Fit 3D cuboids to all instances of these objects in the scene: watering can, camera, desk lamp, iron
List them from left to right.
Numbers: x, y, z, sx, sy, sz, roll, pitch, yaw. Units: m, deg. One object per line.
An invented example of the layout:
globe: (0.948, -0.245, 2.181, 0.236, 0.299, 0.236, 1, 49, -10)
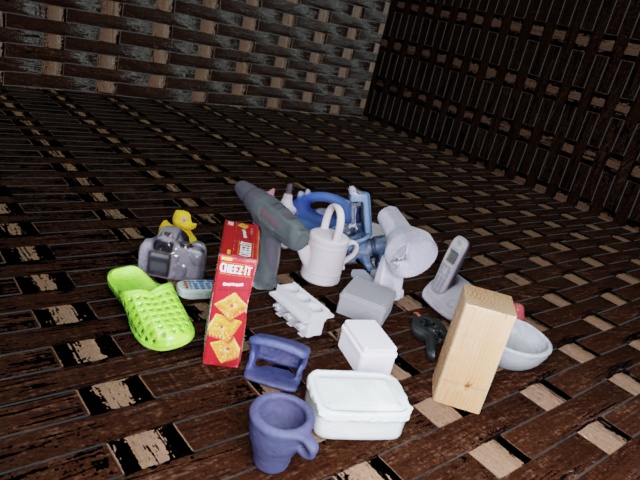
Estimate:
camera: (-0.318, 0.018, 1.280, 0.143, 0.101, 0.137, 12, 21, -4)
iron: (0.004, -0.080, 1.664, 0.258, 0.141, 0.119, 18, 22, 11)
watering can: (0.013, 0.006, 1.381, 0.173, 0.194, 0.100, -6, 29, -41)
desk lamp: (0.172, 0.040, 1.366, 0.118, 0.213, 0.202, 3, 24, -25)

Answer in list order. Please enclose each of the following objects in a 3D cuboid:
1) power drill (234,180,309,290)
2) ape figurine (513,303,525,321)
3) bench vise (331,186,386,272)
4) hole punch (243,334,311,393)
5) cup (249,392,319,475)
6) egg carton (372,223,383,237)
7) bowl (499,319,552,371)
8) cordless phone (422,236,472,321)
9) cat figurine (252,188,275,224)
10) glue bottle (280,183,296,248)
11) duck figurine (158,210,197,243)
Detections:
power drill: (-0.129, -0.004, 1.301, 0.228, 0.208, 0.076, 28, 25, 32)
ape figurine: (0.447, 0.187, 1.330, 0.078, 0.092, 0.075, -3, 27, -36)
bench vise: (0.111, -0.033, 1.501, 0.208, 0.220, 0.121, 1, 25, -30)
hole punch: (-0.073, 0.195, 0.996, 0.108, 0.091, 0.101, 15, 21, 3)
cup: (-0.050, 0.281, 0.789, 0.092, 0.095, 0.117, -10, 31, -45)
egg carton: (0.172, 0.004, 1.654, 0.107, 0.069, 0.150, 17, 22, 10)
bowl: (0.401, 0.229, 1.222, 0.167, 0.075, 0.167, 12, 21, -4)
cordless phone: (0.330, 0.094, 1.364, 0.094, 0.185, 0.147, 0, 25, -31)
cat figurine: (-0.148, -0.087, 1.624, 0.067, 0.118, 0.127, 2, 24, -27)
glue bottle: (-0.095, -0.069, 1.533, 0.078, 0.173, 0.037, 25, 24, 28)
duck figurine: (-0.347, -0.033, 1.412, 0.104, 0.086, 0.078, 21, 23, 20)
